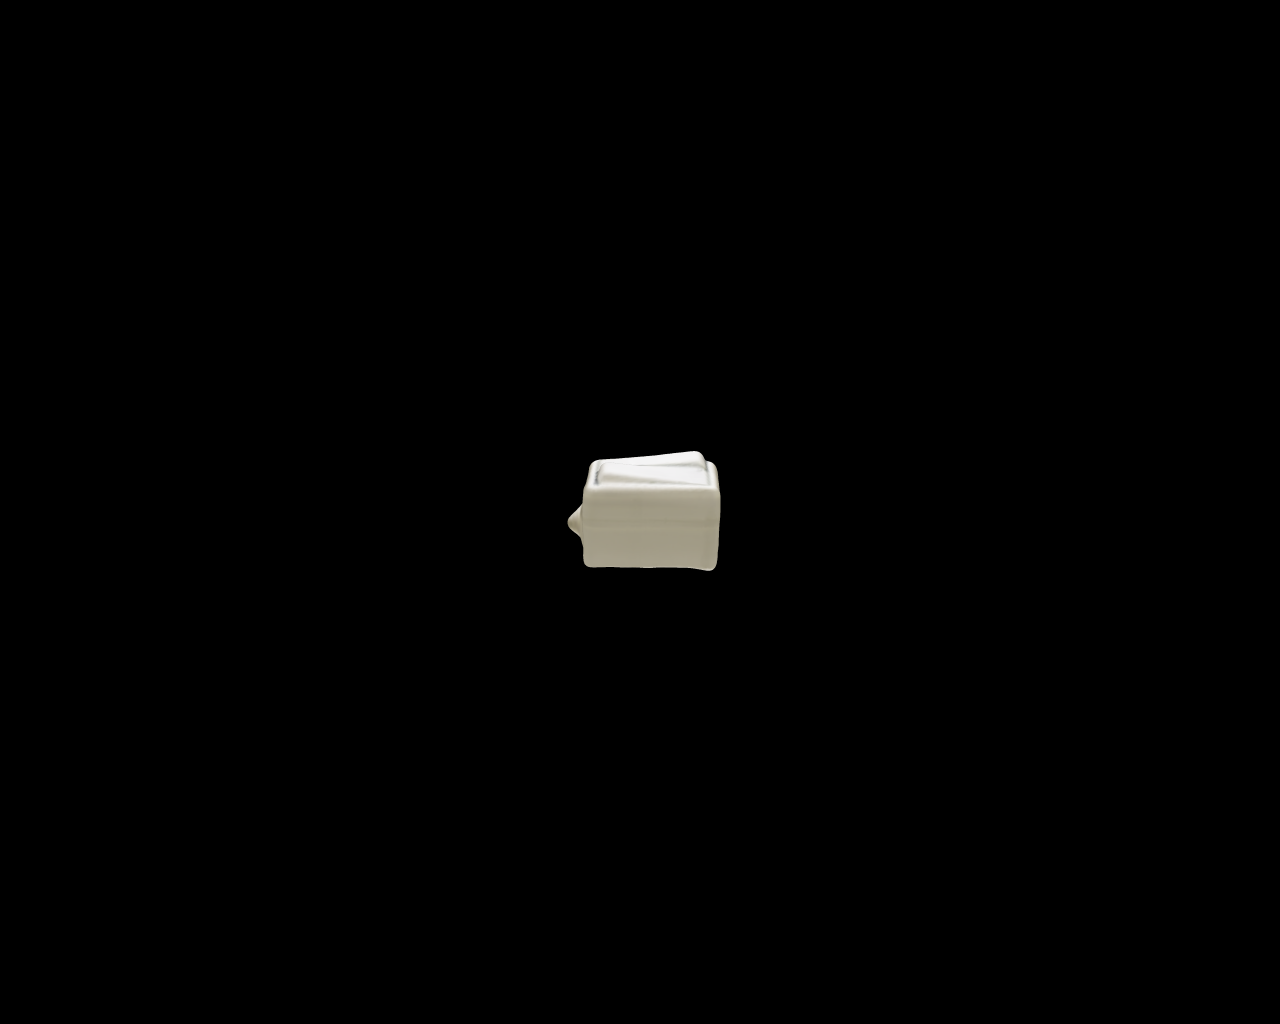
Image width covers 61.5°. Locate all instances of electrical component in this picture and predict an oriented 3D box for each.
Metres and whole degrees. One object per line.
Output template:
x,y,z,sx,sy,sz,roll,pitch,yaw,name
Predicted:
0.001,-0.003,0.650,0.096,0.061,0.062,1,20,2,electrical component
